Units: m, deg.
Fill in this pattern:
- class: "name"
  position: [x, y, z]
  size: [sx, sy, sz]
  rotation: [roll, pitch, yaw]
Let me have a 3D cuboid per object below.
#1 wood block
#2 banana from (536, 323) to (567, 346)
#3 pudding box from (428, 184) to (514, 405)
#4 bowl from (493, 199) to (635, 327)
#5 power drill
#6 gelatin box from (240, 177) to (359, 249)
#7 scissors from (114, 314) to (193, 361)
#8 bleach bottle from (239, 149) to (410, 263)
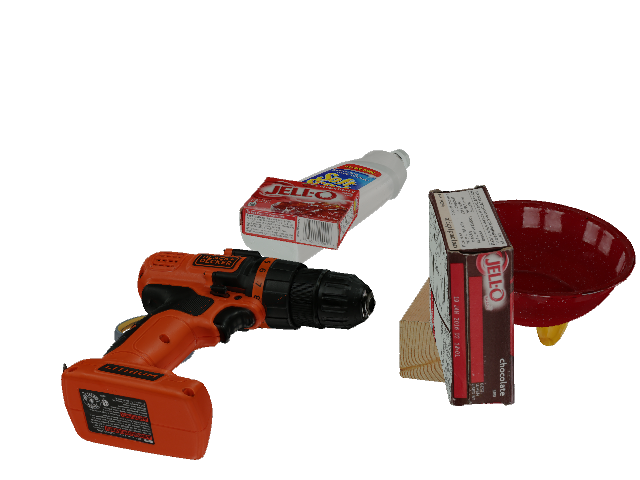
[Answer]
- class: "wood block"
  position: [0.184, 0.122, 1.556]
  size: [0.091, 0.090, 0.205]
  rotation: [4, 19, 17]
- class: "banana"
  position: [0.222, 0.038, 1.126]
  size: [0.069, 0.037, 0.198]
  rotation: [-29, 38, 0]
- class: "pudding box"
  position: [0.084, 0.027, 0.597]
  size: [0.039, 0.090, 0.113]
  rotation: [-3, 20, 0]
- class: "bowl"
  position: [0.177, 0.025, 0.894]
  size: [0.162, 0.055, 0.162]
  rotation: [1, 30, -1]
- class: "power drill"
  position: [-0.073, 0.070, 0.733]
  size: [0.185, 0.057, 0.187]
  rotation: [4, 28, 22]
- class: "gelatin box"
  position: [-0.017, -0.026, 0.933]
  size: [0.089, 0.030, 0.073]
  rotation: [10, 26, 13]
- class: "scissors"
  position: [-0.119, 0.095, 1.150]
  size: [0.201, 0.016, 0.096]
  rotation: [-7, 31, -24]
- class: "bleach bottle"
  position: [0.020, -0.057, 1.350]
  size: [0.103, 0.068, 0.250]
  rotation: [25, 43, 34]
